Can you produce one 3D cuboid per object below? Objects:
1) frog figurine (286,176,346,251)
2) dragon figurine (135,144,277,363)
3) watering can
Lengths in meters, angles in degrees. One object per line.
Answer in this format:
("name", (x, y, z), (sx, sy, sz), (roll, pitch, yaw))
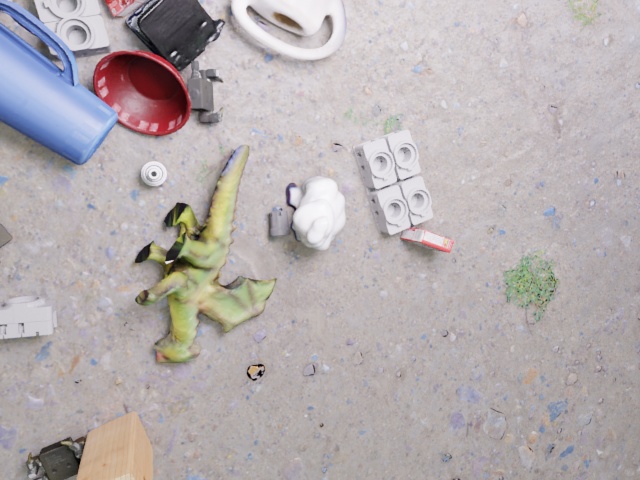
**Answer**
("frog figurine", (0.003, -0.047, 0.942), (0.122, 0.160, 0.137), (9, 94, -20))
("dragon figurine", (-0.183, 0.052, 0.941), (0.239, 0.123, 0.412), (42, 84, -35))
("watering can", (-0.091, -0.466, 0.902), (0.345, 0.104, 0.225), (26, 86, -18))
